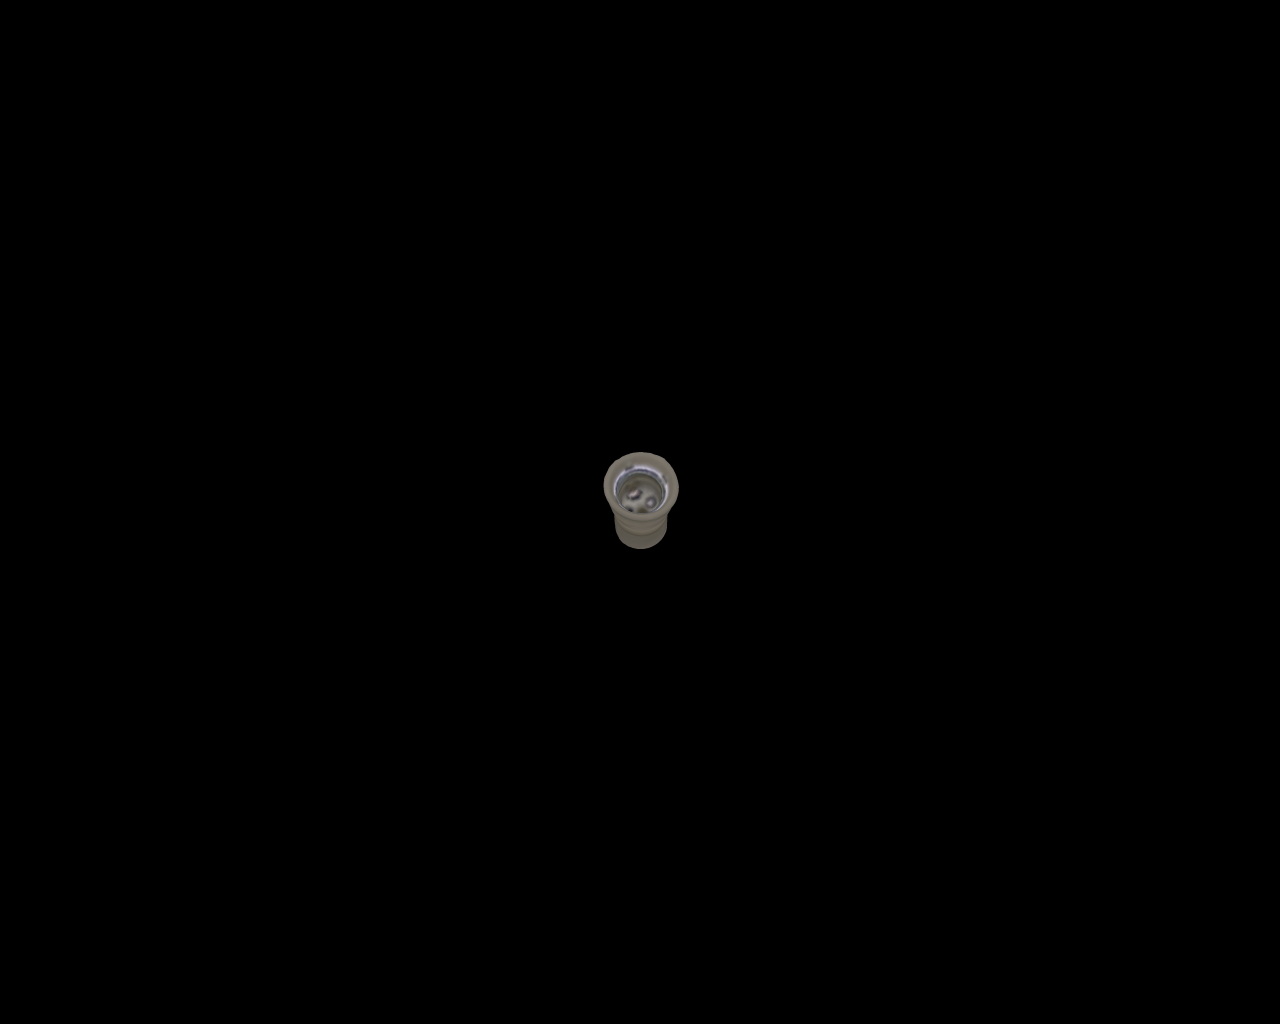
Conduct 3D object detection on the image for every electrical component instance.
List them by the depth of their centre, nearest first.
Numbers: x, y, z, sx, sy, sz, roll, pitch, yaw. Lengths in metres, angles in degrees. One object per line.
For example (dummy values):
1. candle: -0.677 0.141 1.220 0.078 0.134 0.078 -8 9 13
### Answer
1. electrical component: 0.001 -0.003 0.650 0.044 0.044 0.065 0 -25 0
